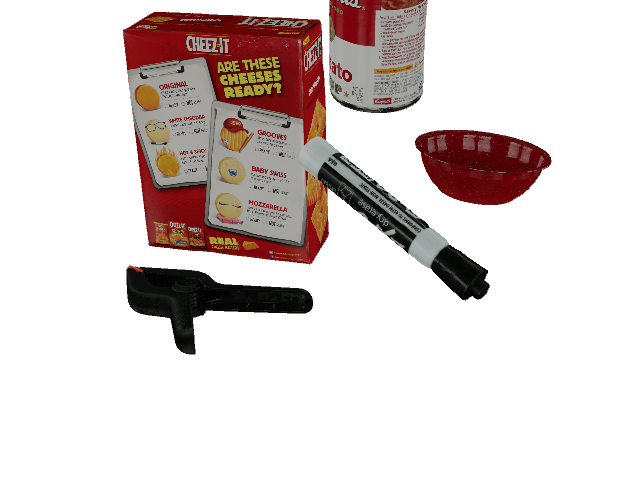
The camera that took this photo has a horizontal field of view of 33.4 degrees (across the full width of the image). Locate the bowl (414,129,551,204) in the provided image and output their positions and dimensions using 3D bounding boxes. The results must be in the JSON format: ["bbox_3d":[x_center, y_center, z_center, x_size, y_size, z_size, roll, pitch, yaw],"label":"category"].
[{"bbox_3d":[0.189,-0.083,1.269,0.162,0.055,0.162,5,22,-2],"label":"bowl"}]

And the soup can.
[{"bbox_3d":[0.040,-0.147,0.724,0.068,0.102,0.068,0,36,0],"label":"soup can"}]

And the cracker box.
[{"bbox_3d":[-0.080,-0.093,0.965,0.164,0.214,0.072,6,29,15],"label":"cracker box"}]

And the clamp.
[{"bbox_3d":[-0.136,0.062,1.077,0.210,0.036,0.164,12,20,36],"label":"clamp"}]

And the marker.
[{"bbox_3d":[0.037,-0.011,0.537,0.121,0.020,0.020,40,18,23],"label":"marker"}]
